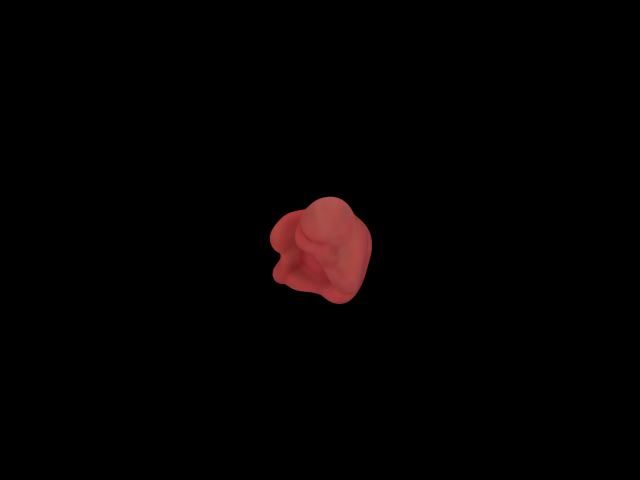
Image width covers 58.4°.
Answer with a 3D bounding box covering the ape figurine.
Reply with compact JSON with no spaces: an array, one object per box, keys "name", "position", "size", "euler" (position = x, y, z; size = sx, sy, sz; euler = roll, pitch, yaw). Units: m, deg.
[{"name":"ape figurine","position":[0.004,0.001,0.400],"size":[0.076,0.092,0.077],"euler":[-25,63,-14]}]
